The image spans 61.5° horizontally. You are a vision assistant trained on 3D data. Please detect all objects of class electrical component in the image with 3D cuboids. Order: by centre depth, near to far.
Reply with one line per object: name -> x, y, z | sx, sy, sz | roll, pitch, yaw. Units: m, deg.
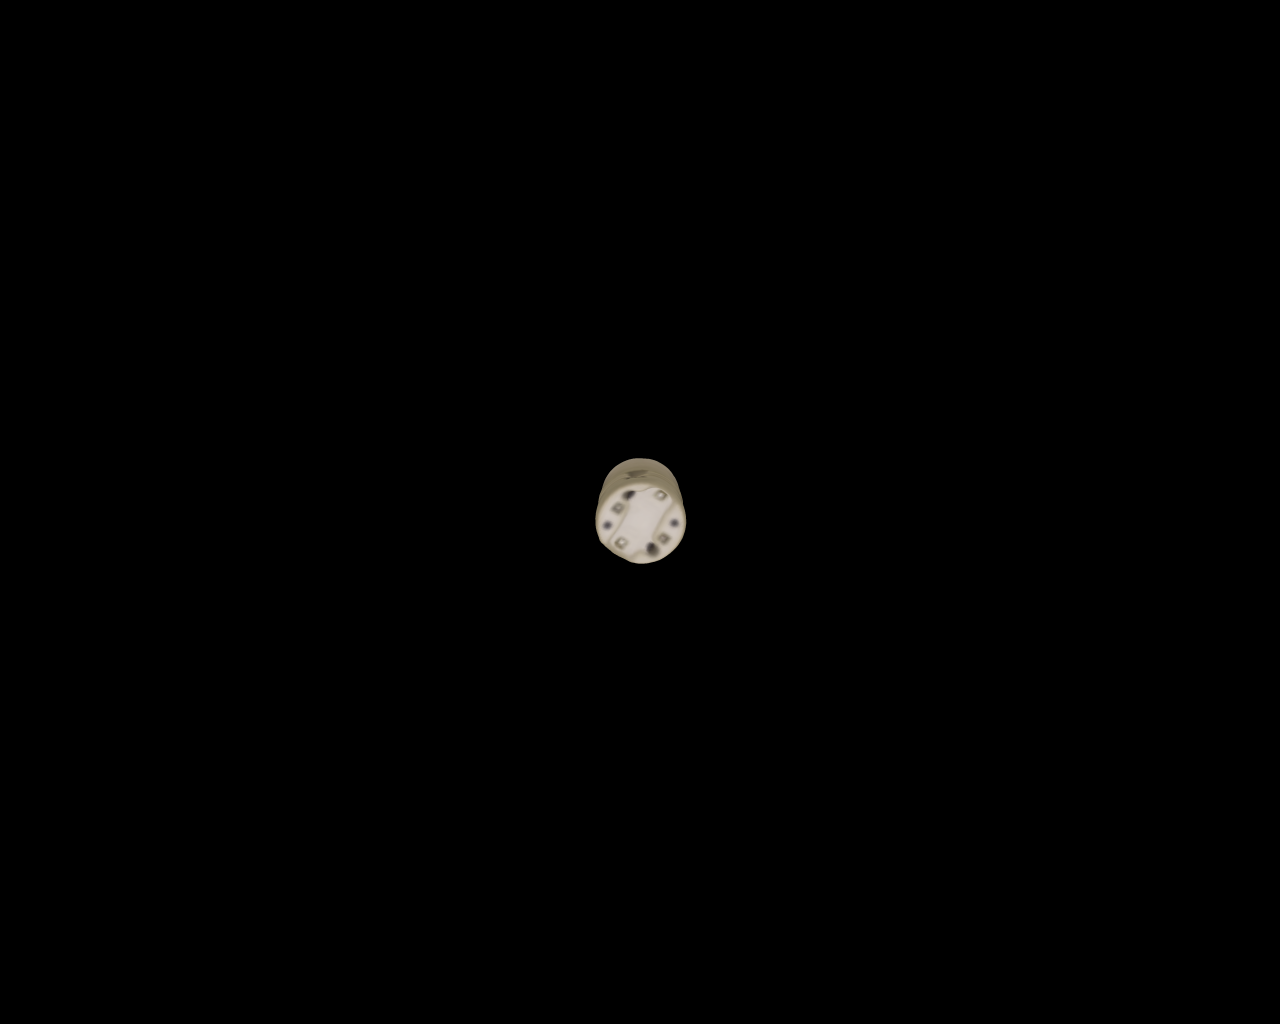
electrical component -> 0.001, -0.003, 0.650 | 0.055, 0.055, 0.047 | 0, 25, 0
